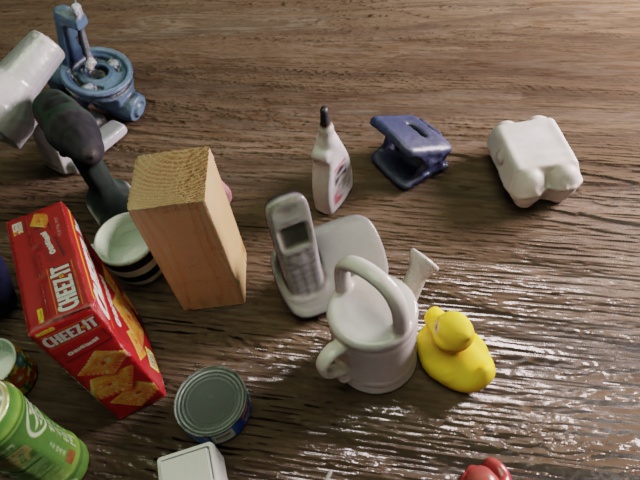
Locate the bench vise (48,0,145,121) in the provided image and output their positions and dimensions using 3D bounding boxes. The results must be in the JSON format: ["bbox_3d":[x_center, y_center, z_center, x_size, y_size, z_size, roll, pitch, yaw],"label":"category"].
[{"bbox_3d":[-0.425,-0.303,0.984,0.207,0.220,0.121,1,52,8],"label":"bench vise"}]

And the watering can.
[{"bbox_3d":[0.061,0.079,0.634,0.100,0.194,0.173,16,55,19],"label":"watering can"}]

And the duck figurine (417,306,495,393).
[{"bbox_3d":[0.157,0.120,0.659,0.078,0.086,0.104,-34,55,-18],"label":"duck figurine"}]

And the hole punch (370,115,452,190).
[{"bbox_3d":[0.137,-0.151,0.873,0.101,0.091,0.108,-30,54,-15],"label":"hole punch"}]

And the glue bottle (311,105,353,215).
[{"bbox_3d":[0.013,-0.118,0.810,0.037,0.173,0.078,17,56,20],"label":"glue bottle"}]

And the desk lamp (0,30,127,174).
[{"bbox_3d":[-0.449,-0.208,0.916,0.117,0.214,0.203,25,59,25],"label":"desk lamp"}]

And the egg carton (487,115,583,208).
[{"bbox_3d":[0.309,-0.118,0.838,0.107,0.069,0.150,-10,51,0],"label":"egg carton"}]

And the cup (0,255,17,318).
[{"bbox_3d":[-0.465,0.074,0.770,0.091,0.095,0.118,30,61,27],"label":"cup"}]

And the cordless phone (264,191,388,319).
[{"bbox_3d":[0.006,0.003,0.708,0.148,0.185,0.094,-24,53,-12],"label":"cordless phone"}]

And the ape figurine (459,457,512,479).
[{"bbox_3d":[0.157,0.246,0.555,0.078,0.092,0.076,-19,52,-7],"label":"ape figurine"}]

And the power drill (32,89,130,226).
[{"bbox_3d":[-0.333,-0.115,0.830,0.076,0.209,0.229,-34,55,-19],"label":"power drill"}]

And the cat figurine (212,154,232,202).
[{"bbox_3d":[-0.204,-0.083,0.847,0.128,0.118,0.067,-34,55,-18],"label":"cat figurine"}]
